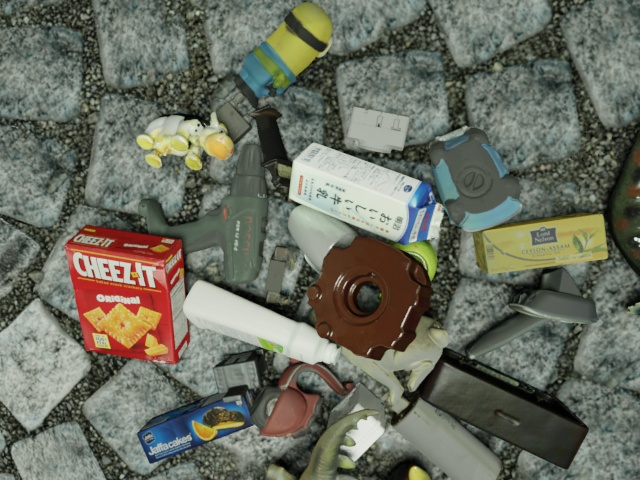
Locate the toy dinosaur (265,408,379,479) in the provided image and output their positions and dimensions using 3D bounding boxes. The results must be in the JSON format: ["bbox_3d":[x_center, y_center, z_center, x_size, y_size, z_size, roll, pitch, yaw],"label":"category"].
[{"bbox_3d":[-0.008,0.423,0.827,0.199,0.105,0.470,13,118,14],"label":"toy dinosaur"}]

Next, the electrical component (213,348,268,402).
[{"bbox_3d":[-0.133,0.219,0.871,0.075,0.119,0.047,-12,93,10],"label":"electrical component"}]

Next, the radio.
[{"bbox_3d":[0.267,0.243,0.816,0.230,0.131,0.073,26,96,5],"label":"radio"}]

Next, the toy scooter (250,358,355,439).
[{"bbox_3d":[-0.021,0.245,0.869,0.135,0.075,0.184,32,69,-8],"label":"toy scooter"}]

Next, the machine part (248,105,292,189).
[{"bbox_3d":[-0.071,-0.147,0.869,0.039,0.084,0.139,-22,81,32],"label":"machine part"}]

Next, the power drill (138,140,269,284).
[{"bbox_3d":[-0.186,-0.041,0.888,0.207,0.086,0.231,-4,94,0],"label":"power drill"}]

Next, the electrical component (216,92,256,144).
[{"bbox_3d":[-0.149,-0.197,0.896,0.094,0.021,0.063,-43,87,8],"label":"electrical component"}]

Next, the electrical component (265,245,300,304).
[{"bbox_3d":[-0.063,0.059,0.873,0.045,0.078,0.102,11,93,-1],"label":"electrical component"}]

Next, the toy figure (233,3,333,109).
[{"bbox_3d":[-0.056,-0.290,0.845,0.180,0.089,0.082,-39,94,5],"label":"toy figure"}]

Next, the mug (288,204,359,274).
[{"bbox_3d":[-0.002,-0.003,0.863,0.081,0.109,0.107,-27,58,-31],"label":"mug"}]

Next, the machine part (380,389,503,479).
[{"bbox_3d":[0.200,0.321,0.857,0.243,0.079,0.079,41,97,4],"label":"machine part"}]

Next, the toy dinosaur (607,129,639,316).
[{"bbox_3d":[0.501,-0.015,0.786,0.192,0.131,0.404,-28,84,7],"label":"toy dinosaur"}]

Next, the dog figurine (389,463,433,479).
[{"bbox_3d":[0.177,0.450,0.823,0.108,0.192,0.219,-36,104,14],"label":"dog figurine"}]

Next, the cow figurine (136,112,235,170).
[{"bbox_3d":[-0.202,-0.166,0.865,0.168,0.068,0.098,5,50,21],"label":"cow figurine"}]

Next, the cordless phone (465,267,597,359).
[{"bbox_3d":[0.297,0.124,0.796,0.184,0.146,0.089,-33,81,5],"label":"cordless phone"}]

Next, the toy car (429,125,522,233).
[{"bbox_3d":[0.226,-0.084,0.815,0.109,0.103,0.161,-24,74,3],"label":"toy car"}]

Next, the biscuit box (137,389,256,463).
[{"bbox_3d":[-0.204,0.310,0.914,0.203,0.059,0.062,-23,91,8],"label":"biscuit box"}]

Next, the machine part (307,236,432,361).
[{"bbox_3d":[0.068,0.081,0.769,0.180,0.056,0.179,-8,73,27],"label":"machine part"}]

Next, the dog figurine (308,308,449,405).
[{"bbox_3d":[0.082,0.134,0.818,0.190,0.121,0.172,37,123,4],"label":"dog figurine"}]

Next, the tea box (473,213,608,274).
[{"bbox_3d":[0.327,0.004,0.812,0.170,0.098,0.068,-10,93,6],"label":"tea box"}]
